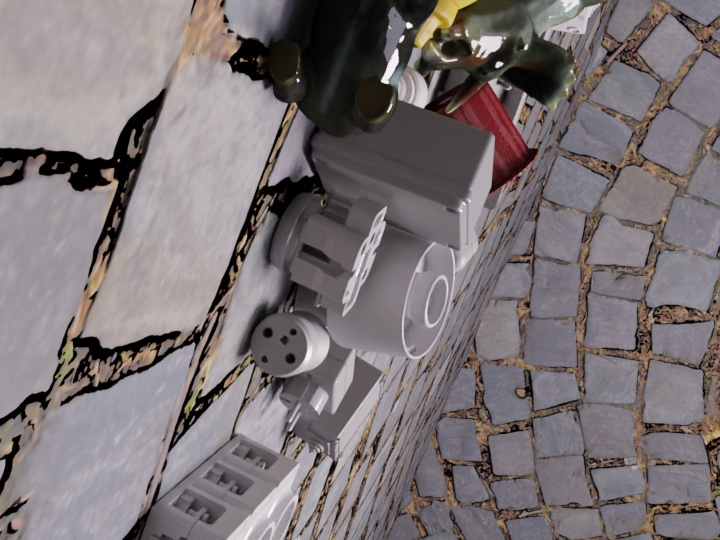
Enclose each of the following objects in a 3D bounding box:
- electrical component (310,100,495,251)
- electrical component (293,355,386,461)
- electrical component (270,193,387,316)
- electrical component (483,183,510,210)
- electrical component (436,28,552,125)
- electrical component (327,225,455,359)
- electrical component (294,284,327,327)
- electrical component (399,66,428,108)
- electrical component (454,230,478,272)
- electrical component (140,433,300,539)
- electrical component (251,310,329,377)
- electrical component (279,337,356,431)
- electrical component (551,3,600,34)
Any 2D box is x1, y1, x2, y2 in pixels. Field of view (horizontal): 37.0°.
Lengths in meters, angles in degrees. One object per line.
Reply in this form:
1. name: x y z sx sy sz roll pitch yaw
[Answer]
1. electrical component: 0.031 -0.067 0.719 0.108 0.109 0.056 68 44 -75
2. electrical component: -0.027 0.128 1.007 0.096 0.061 0.061 -53 164 -25
3. electrical component: -0.023 -0.016 0.708 0.058 0.057 0.078 -46 157 -61
4. electrical component: 0.100 -0.102 1.032 0.055 0.089 0.050 -54 164 -47
5. electrical component: 0.118 -0.186 0.986 0.063 0.079 0.121 -13 132 -40
6. electrical component: 0.027 0.016 0.788 0.099 0.064 0.099 -41 138 -51
7. electrical component: 0.000 0.000 0.843 0.108 0.060 0.108 -61 168 -22
8. electrical component: 0.021 -0.123 0.736 0.040 0.040 0.078 -68 169 10
9. electrical component: 0.067 -0.045 0.995 0.059 0.054 0.095 -45 118 -62
10. electrical component: -0.100 0.190 0.764 0.089 0.062 0.150 -69 169 16
11. electrical component: -0.049 0.052 0.758 0.045 0.045 0.055 -67 169 5
12. electrical component: -0.042 0.097 0.886 0.076 0.047 0.065 -60 168 -28
13. electrical component: 0.186 -0.274 1.055 0.099 0.100 0.048 57 45 -77
